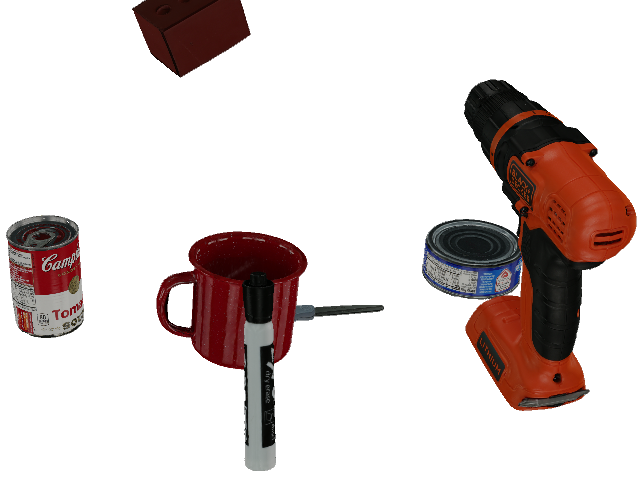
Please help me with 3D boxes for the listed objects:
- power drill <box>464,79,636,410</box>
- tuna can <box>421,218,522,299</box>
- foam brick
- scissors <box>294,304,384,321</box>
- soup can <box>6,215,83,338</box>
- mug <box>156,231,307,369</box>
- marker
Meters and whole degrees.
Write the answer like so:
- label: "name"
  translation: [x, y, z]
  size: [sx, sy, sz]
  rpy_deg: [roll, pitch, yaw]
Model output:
- label: "power drill"
  translation: [0.137, 0.004, 0.712]
  size: [0.057, 0.188, 0.184]
  rpy_deg: [-9, 36, -11]
- label: "tuna can"
  translation: [0.132, 0.015, 0.927]
  size: [0.086, 0.034, 0.086]
  rpy_deg: [2, 29, -1]
- label: "foam brick"
  translation: [-0.109, -0.187, 0.911]
  size: [0.078, 0.051, 0.053]
  rpy_deg: [-35, 48, -17]
- label: "scissors"
  translation: [-0.023, 0.089, 1.196]
  size: [0.201, 0.016, 0.096]
  rpy_deg: [4, 24, -5]
- label: "soup can"
  translation: [-0.268, 0.036, 1.045]
  size: [0.068, 0.102, 0.068]
  rpy_deg: [2, 27, -1]
- label: "mug"
  translation: [-0.072, 0.049, 0.843]
  size: [0.117, 0.081, 0.093]
  rpy_deg: [-4, 27, -22]
- label: "marker"
  translation: [-0.036, 0.077, 0.630]
  size: [0.020, 0.121, 0.020]
  rpy_deg: [0, 15, 0]
